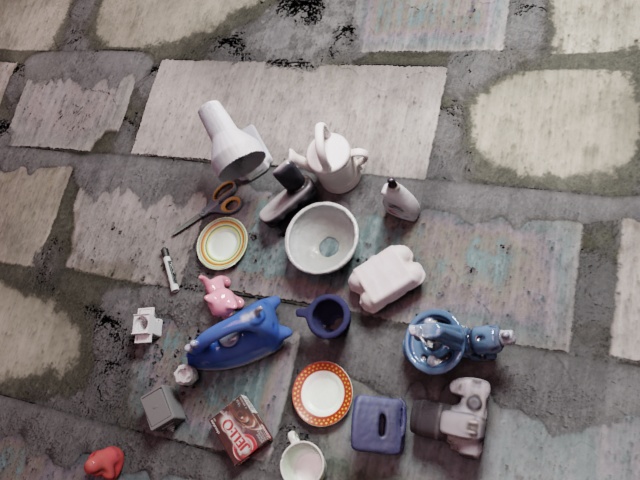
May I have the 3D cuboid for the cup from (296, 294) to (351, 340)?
[{"bbox_3d":[0.015,0.166,1.188,0.117,0.095,0.092,4,72,19],"label":"cup"}]

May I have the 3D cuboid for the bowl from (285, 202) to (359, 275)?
[{"bbox_3d":[0.012,0.004,1.258,0.167,0.075,0.167,-6,70,15],"label":"bowl"}]

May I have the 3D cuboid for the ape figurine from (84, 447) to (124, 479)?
[{"bbox_3d":[-0.469,0.481,1.227,0.076,0.092,0.077,-44,64,-1],"label":"ape figurine"}]

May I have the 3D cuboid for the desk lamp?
[{"bbox_3d":[-0.197,-0.216,1.324,0.118,0.214,0.203,-32,65,5],"label":"desk lamp"}]

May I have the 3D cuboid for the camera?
[{"bbox_3d":[0.239,0.321,1.059,0.136,0.101,0.143,6,73,19],"label":"camera"}]

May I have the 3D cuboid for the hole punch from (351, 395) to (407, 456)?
[{"bbox_3d":[0.114,0.351,1.093,0.101,0.091,0.109,0,71,17],"label":"hole punch"}]

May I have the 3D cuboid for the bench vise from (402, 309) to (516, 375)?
[{"bbox_3d":[0.241,0.169,1.047,0.207,0.220,0.121,-24,66,8],"label":"bench vise"}]

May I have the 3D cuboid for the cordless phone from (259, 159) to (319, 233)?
[{"bbox_3d":[-0.087,-0.105,1.266,0.147,0.185,0.094,-43,64,-1],"label":"cordless phone"}]

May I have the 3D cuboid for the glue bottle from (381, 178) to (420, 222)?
[{"bbox_3d":[0.160,-0.091,1.191,0.078,0.173,0.037,18,77,22],"label":"glue bottle"}]

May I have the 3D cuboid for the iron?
[{"bbox_3d":[-0.198,0.206,1.214,0.258,0.142,0.118,-27,65,7],"label":"iron"}]

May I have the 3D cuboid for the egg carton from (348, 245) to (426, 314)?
[{"bbox_3d":[0.138,0.079,1.194,0.150,0.069,0.107,-34,65,3],"label":"egg carton"}]

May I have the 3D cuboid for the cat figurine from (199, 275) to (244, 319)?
[{"bbox_3d":[-0.224,0.125,1.264,0.067,0.118,0.127,-42,64,0],"label":"cat figurine"}]

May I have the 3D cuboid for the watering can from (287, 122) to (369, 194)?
[{"bbox_3d":[0.014,-0.181,1.257,0.172,0.194,0.101,-25,66,8],"label":"watering can"}]
